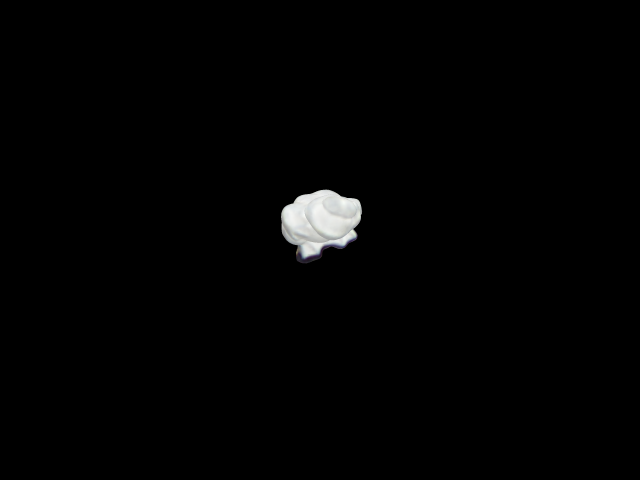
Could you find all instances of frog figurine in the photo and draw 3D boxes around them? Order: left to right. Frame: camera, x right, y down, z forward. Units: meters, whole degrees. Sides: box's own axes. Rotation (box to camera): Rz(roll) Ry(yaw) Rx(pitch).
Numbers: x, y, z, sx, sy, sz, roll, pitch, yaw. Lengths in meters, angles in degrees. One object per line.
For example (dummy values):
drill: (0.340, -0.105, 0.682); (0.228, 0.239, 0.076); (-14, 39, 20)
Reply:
frog figurine: (0.003, -0.043, 0.850); (0.137, 0.125, 0.156); (-5, -26, -2)
